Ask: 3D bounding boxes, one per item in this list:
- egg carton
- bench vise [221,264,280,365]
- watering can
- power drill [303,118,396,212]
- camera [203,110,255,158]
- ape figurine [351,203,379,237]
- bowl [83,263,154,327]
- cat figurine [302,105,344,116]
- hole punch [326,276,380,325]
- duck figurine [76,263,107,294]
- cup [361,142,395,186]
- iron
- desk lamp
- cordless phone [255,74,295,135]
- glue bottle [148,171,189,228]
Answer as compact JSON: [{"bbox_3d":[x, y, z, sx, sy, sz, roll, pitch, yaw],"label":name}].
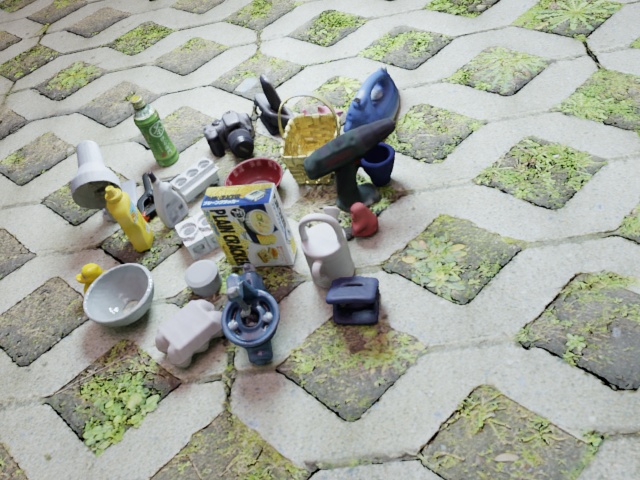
[{"bbox_3d":[-0.276,0.199,1.231,0.107,0.069,0.150,32,64,35],"label":"egg carton"},{"bbox_3d":[-0.159,0.123,1.164,0.121,0.220,0.207,-26,48,-8],"label":"bench vise"},{"bbox_3d":[0.009,0.004,1.239,0.101,0.194,0.172,-14,48,3],"label":"watering can"},{"bbox_3d":[0.081,-0.173,1.365,0.229,0.209,0.075,-20,48,-3],"label":"power drill"},{"bbox_3d":[-0.252,-0.296,1.636,0.143,0.101,0.136,-23,48,-5],"label":"camera"},{"bbox_3d":[0.096,-0.053,1.335,0.076,0.092,0.078,14,55,25],"label":"ape figurine"},{"bbox_3d":[-0.453,0.140,1.327,0.167,0.075,0.167,-8,48,9],"label":"bowl"},{"bbox_3d":[0.005,-0.335,1.589,0.127,0.118,0.067,19,57,28],"label":"cat figurine"},{"bbox_3d":[0.069,0.114,1.197,0.108,0.091,0.101,-3,49,13],"label":"hole punch"},{"bbox_3d":[-0.536,0.090,1.385,0.104,0.086,0.077,-18,47,0],"label":"duck figurine"},{"bbox_3d":[0.134,-0.180,1.434,0.117,0.095,0.091,-7,48,9],"label":"cup"},{"bbox_3d":[0.152,-0.405,1.594,0.118,0.142,0.258,14,55,25],"label":"iron"},{"bbox_3d":[-0.574,-0.145,1.515,0.118,0.214,0.203,-21,48,-4],"label":"desk lamp"},{"bbox_3d":[-0.142,-0.413,1.652,0.094,0.185,0.147,-30,49,-11],"label":"cordless phone"},{"bbox_3d":[-0.398,-0.111,1.465,0.037,0.173,0.078,23,59,31],"label":"glue bottle"}]
